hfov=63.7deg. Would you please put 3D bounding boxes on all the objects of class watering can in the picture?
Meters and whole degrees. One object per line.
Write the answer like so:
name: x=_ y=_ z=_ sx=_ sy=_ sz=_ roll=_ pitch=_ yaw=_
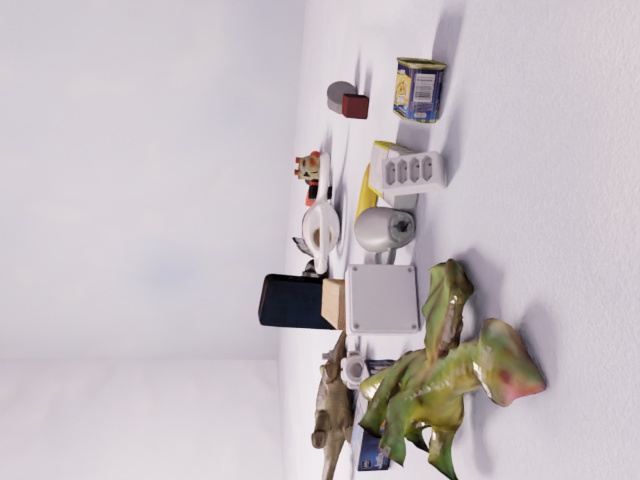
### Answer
watering can: x=0.005 y=-0.077 z=1.529 sx=0.224 sy=0.104 sz=0.348 roll=-178 pitch=90 yaw=-83

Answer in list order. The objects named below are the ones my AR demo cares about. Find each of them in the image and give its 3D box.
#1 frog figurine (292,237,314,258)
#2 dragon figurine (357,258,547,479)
frog figurine: x=-0.005 y=-0.025 z=1.709 sx=0.158 sy=0.122 sz=0.139 roll=-49 pitch=7 yaw=9
dragon figurine: x=0.137 y=0.142 z=0.651 sx=0.410 sy=0.122 sz=0.243 roll=-173 pitch=105 yaw=-79
